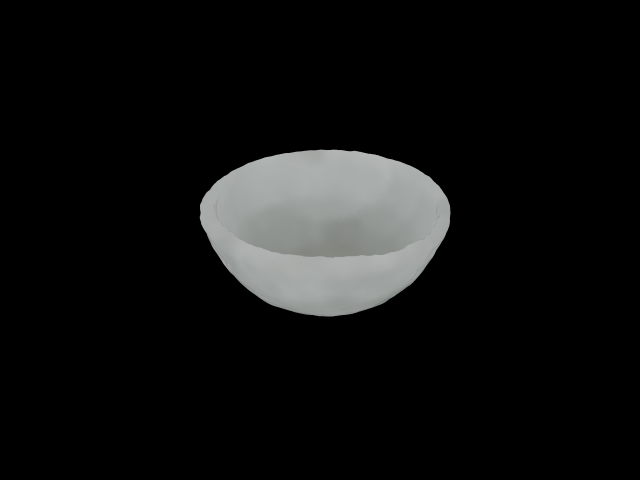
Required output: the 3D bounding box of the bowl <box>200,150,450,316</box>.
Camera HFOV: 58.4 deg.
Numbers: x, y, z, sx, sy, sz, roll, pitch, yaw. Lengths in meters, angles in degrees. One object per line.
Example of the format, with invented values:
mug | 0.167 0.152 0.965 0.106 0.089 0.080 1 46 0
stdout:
bowl | 0.004 0.001 0.400 0.167 0.075 0.167 0 32 0
